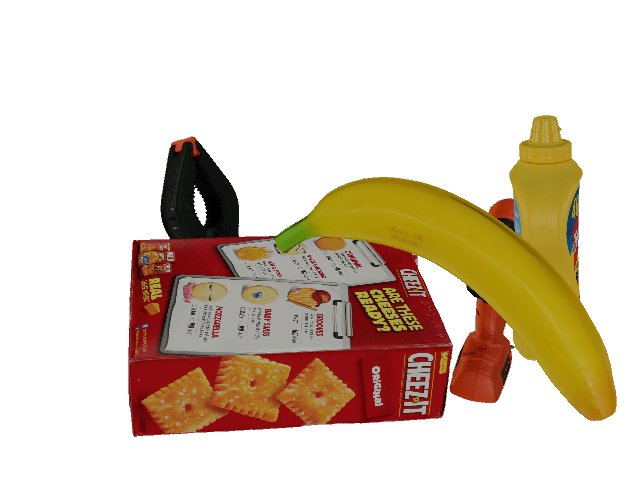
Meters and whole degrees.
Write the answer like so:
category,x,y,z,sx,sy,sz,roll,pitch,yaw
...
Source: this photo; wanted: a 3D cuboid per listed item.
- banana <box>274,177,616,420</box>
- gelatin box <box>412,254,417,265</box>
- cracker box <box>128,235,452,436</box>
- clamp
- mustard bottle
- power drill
category,x,y,z,sx,sy,sz,roll,pitch,yaw
banana,0.076,0.018,0.557,0.198,0.070,0.037,29,18,12
gelatin box,0.084,0.056,1.331,0.073,0.089,0.030,11,32,29
cracker box,-0.030,0.063,0.772,0.213,0.072,0.164,-1,29,-8
clamp,-0.101,0.004,1.036,0.036,0.210,0.164,-9,1,37
mustard bottle,0.184,-0.006,0.869,0.058,0.192,0.096,0,17,16
power drill,0.173,0.068,1.088,0.057,0.188,0.184,13,27,15
